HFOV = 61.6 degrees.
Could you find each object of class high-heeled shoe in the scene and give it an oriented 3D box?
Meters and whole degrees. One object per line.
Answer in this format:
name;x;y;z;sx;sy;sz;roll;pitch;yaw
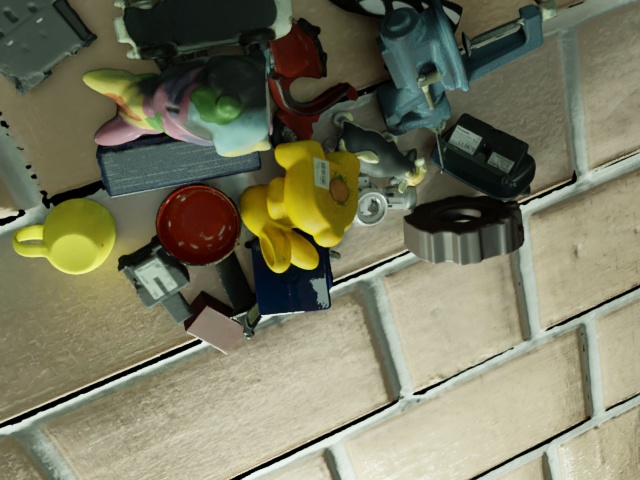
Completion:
high-heeled shoe;0.090;-0.341;0.704;0.145;0.086;0.248;-43;121;-3

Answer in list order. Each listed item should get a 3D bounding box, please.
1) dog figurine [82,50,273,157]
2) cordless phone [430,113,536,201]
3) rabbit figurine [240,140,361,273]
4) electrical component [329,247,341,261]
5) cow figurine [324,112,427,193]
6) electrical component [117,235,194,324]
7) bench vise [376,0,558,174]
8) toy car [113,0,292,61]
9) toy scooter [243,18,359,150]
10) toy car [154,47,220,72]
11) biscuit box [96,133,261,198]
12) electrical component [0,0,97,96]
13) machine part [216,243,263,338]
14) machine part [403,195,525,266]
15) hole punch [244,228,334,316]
dog figurine;-0.163;-0.152;0.612;0.219;0.192;0.108;-5;113;-1
cordless phone;0.267;-0.118;0.840;0.184;0.147;0.088;4;117;-62
rabbit figurine;-0.036;-0.039;0.716;0.122;0.173;0.162;-5;89;-52
electrical component;-0.002;-0.003;0.829;0.094;0.021;0.063;25;100;-23
cow figurine;0.092;-0.118;0.772;0.167;0.098;0.068;20;109;-19
electrical component;-0.223;0.059;0.764;0.075;0.048;0.119;-35;117;-4
bench vise;0.183;-0.226;0.692;0.241;0.129;0.223;-21;138;15
toy car;-0.132;-0.253;0.613;0.202;0.056;0.073;-10;113;-4
toy scooter;-0.020;-0.215;0.715;0.135;0.075;0.183;-20;117;-9
toy car;-0.192;-0.297;0.641;0.089;0.053;0.201;-27;114;-11
biscuit box;-0.184;-0.110;0.707;0.203;0.059;0.062;-12;114;-15
electrical component;-0.342;-0.250;0.605;0.115;0.058;0.134;-41;117;-3
machine part;-0.119;0.069;0.794;0.039;0.084;0.138;-15;108;23
machine part;0.214;-0.020;0.815;0.179;0.179;0.056;-15;110;-13
hole punch;-0.040;0.046;0.783;0.142;0.092;0.115;-7;113;9
